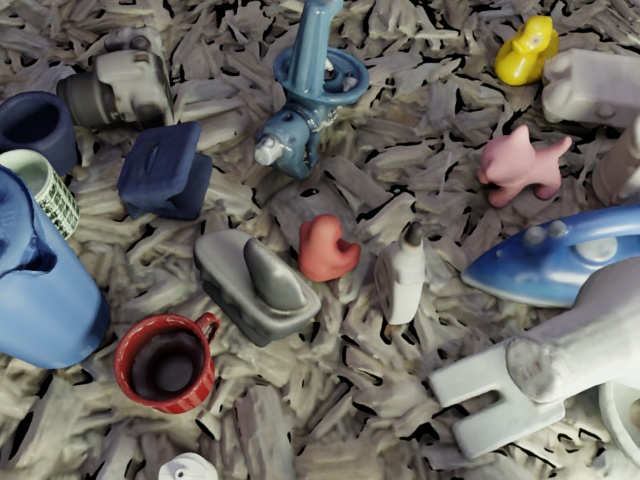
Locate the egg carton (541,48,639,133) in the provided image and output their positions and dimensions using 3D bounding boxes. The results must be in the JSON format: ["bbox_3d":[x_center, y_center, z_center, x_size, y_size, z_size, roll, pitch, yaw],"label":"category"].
[{"bbox_3d":[0.378,-0.202,0.782,0.150,0.069,0.107,8,63,3],"label":"egg carton"}]

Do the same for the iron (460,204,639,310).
[{"bbox_3d":[0.297,0.004,0.637,0.258,0.141,0.118,-6,64,-5],"label":"iron"}]

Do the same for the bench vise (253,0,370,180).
[{"bbox_3d":[-0.005,-0.184,0.679,0.121,0.220,0.207,10,64,4],"label":"bench vise"}]

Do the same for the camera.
[{"bbox_3d":[-0.270,-0.209,0.750,0.137,0.101,0.143,-11,64,-7],"label":"camera"}]

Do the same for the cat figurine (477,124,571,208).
[{"bbox_3d":[0.245,-0.096,0.699,0.128,0.118,0.067,-14,64,-8],"label":"cat figurine"}]

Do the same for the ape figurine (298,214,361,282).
[{"bbox_3d":[0.006,0.002,0.657,0.076,0.092,0.077,-38,70,-18],"label":"ape figurine"}]

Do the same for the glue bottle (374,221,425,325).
[{"bbox_3d":[0.088,0.028,0.602,0.037,0.173,0.078,-9,64,-6],"label":"glue bottle"}]

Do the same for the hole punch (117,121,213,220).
[{"bbox_3d":[-0.192,-0.087,0.697,0.101,0.091,0.108,7,63,2],"label":"hole punch"}]

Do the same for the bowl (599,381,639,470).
[{"bbox_3d":[0.359,0.177,0.590,0.167,0.075,0.167,1,63,-1],"label":"bowl"}]

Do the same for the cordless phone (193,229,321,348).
[{"bbox_3d":[-0.070,0.024,0.592,0.147,0.185,0.094,39,69,17],"label":"cordless phone"}]

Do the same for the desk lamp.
[{"bbox_3d":[0.229,0.116,0.539,0.203,0.213,0.118,-21,66,-11],"label":"desk lamp"}]

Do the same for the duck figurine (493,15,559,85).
[{"bbox_3d":[0.301,-0.279,0.810,0.105,0.086,0.077,-33,69,-16],"label":"duck figurine"}]

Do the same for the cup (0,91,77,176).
[{"bbox_3d":[-0.350,-0.113,0.703,0.118,0.095,0.091,-40,71,-19],"label":"cup"}]

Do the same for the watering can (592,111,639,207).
[{"bbox_3d":[0.412,-0.119,0.672,0.100,0.194,0.173,21,65,9],"label":"watering can"}]
